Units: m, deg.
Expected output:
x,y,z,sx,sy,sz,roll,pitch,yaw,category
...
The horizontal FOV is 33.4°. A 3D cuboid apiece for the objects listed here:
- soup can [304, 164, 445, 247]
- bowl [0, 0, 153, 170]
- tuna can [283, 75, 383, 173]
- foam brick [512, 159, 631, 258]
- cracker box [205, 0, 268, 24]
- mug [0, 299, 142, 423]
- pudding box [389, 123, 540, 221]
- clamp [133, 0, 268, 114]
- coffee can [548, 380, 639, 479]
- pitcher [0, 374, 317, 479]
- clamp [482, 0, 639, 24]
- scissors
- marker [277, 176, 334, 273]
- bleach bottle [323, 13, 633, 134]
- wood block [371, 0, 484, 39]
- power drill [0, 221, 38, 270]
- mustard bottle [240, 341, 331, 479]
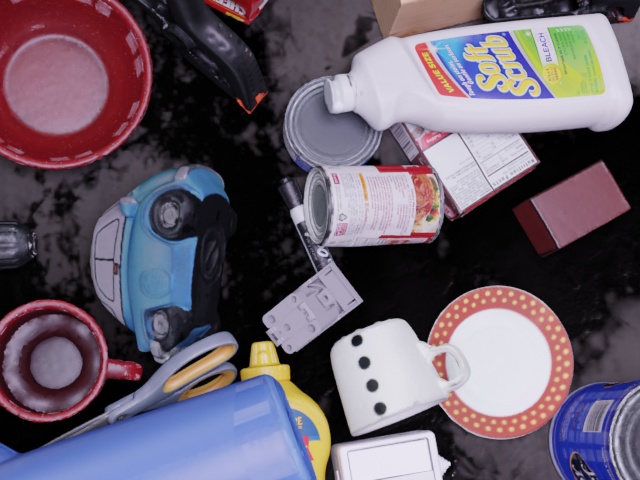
x,y,z,sx,sy,sz,roll,pitch,yaw,category
0.044,-0.029,0.895,0.102,0.069,0.068,-2,80,-18,soup can
-0.222,-0.136,0.895,0.162,0.055,0.162,1,86,-11,bowl
0.010,-0.097,0.930,0.086,0.034,0.086,1,80,-6,tuna can
0.219,-0.027,0.931,0.078,0.053,0.051,-28,84,-11,foam brick
-0.037,-0.289,0.866,0.072,0.214,0.164,30,79,-3,cracker box
-0.200,0.099,0.849,0.117,0.081,0.093,4,80,-5,mug
0.124,-0.087,0.939,0.090,0.039,0.113,-32,87,-13,pudding box
-0.105,-0.179,0.866,0.036,0.165,0.209,-51,123,-10,clamp
0.255,0.163,0.858,0.102,0.140,0.103,1,80,-6,coffee can
-0.123,0.199,0.777,0.243,0.145,0.149,-21,121,-2,pitcher
0.221,-0.210,0.934,0.120,0.171,0.039,-9,83,32,clamp
-0.147,0.139,0.857,0.202,0.096,0.016,-34,63,3,scissors
-0.006,0.001,0.919,0.020,0.020,0.121,-24,84,-10,marker
0.128,-0.128,0.892,0.250,0.068,0.102,-9,76,-14,bleach bottle
0.148,-0.255,0.943,0.206,0.091,0.090,-16,81,-8,wood block
-0.319,0.073,0.855,0.184,0.057,0.187,-3,78,-3,power drill
-0.038,0.178,0.866,0.096,0.058,0.191,-6,81,-3,mustard bottle
